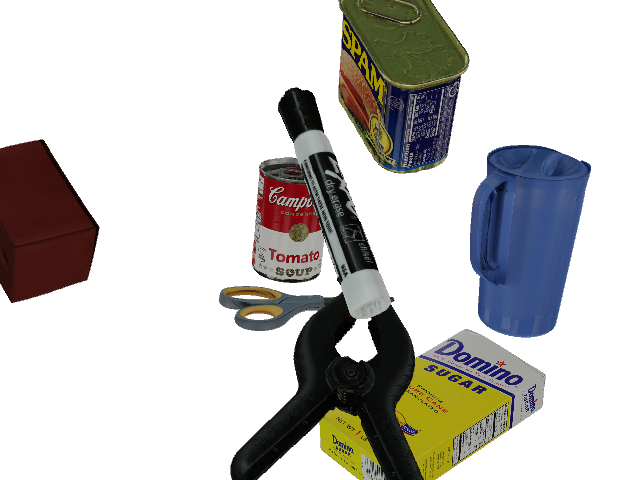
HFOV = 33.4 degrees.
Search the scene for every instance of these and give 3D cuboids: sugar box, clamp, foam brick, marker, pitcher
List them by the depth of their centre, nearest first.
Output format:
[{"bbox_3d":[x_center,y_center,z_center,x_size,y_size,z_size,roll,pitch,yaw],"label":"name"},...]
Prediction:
[{"bbox_3d":[0.004,-0.021,0.490,0.020,0.121,0.020,-15,-27,-8],"label":"marker"},{"bbox_3d":[-0.174,-0.012,0.635,0.051,0.078,0.053,-19,-33,-33],"label":"foam brick"},{"bbox_3d":[0.008,0.097,0.680,0.120,0.171,0.039,8,-42,-7],"label":"clamp"},{"bbox_3d":[0.095,0.141,0.888,0.175,0.048,0.093,-29,41,-31],"label":"sugar box"},{"bbox_3d":[0.267,0.005,1.418,0.149,0.243,0.145,5,24,4],"label":"pitcher"}]

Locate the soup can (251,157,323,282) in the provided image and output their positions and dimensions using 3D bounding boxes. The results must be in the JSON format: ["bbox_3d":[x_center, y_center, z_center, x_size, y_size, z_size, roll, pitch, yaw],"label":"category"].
[{"bbox_3d":[-0.028,-0.019,1.003,0.068,0.102,0.068,5,21,-2],"label":"soup can"}]

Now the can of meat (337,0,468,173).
[{"bbox_3d":[0.049,-0.105,0.693,0.057,0.102,0.084,-16,-37,-14],"label":"can of meat"}]

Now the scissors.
[{"bbox_3d":[-0.013,0.078,1.192,0.201,0.016,0.096,5,24,-3],"label":"scissors"}]
